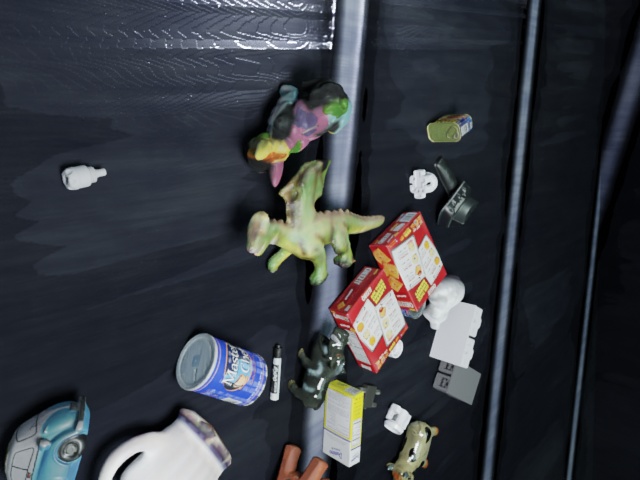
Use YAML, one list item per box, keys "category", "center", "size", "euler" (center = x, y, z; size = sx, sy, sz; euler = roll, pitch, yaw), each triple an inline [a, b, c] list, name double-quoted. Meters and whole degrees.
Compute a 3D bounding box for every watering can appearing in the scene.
- category: "watering can"
  center: [-0.251, 0.459, 0.931]
  size: [0.104, 0.341, 0.228]
  euler: [7, 42, 44]

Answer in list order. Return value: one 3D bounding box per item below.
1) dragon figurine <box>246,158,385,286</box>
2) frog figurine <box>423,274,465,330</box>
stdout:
- category: "dragon figurine"
  center: [0.003, -0.054, 1.066]
  size: [0.123, 0.237, 0.416]
  euler: [27, 43, 34]
- category: "frog figurine"
  center: [0.358, 0.182, 1.506]
  size: [0.122, 0.161, 0.136]
  euler: [0, -14, 23]
